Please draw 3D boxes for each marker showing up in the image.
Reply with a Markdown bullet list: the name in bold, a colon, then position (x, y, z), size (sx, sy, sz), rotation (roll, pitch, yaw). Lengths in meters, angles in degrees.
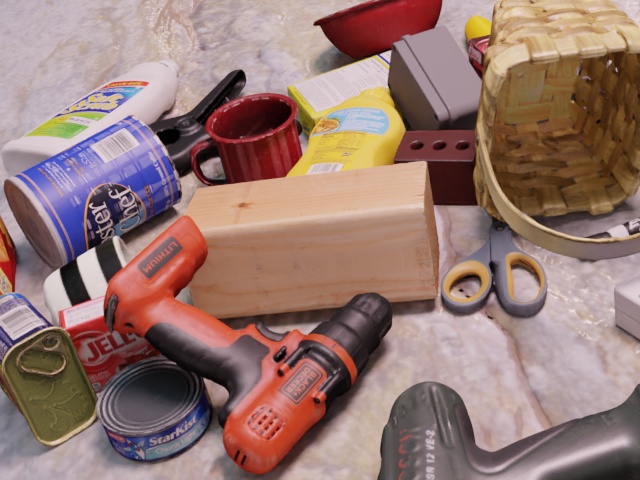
- **marker**: position (0.273, -0.011, 0.900), size (0.121, 0.020, 0.020), rotation (-20, 36, -8)

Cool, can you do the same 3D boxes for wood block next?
- **wood block**: position (-0.006, 0.000, 0.910), size (0.206, 0.090, 0.090), rotation (-6, 28, 12)

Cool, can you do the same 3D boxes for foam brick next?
- **foam brick**: position (0.116, -0.069, 1.006), size (0.078, 0.051, 0.053), rotation (1, 38, 20)

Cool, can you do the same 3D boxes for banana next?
- **banana**: position (0.214, -0.212, 1.187), size (0.069, 0.037, 0.198), rotation (-13, 32, -33)

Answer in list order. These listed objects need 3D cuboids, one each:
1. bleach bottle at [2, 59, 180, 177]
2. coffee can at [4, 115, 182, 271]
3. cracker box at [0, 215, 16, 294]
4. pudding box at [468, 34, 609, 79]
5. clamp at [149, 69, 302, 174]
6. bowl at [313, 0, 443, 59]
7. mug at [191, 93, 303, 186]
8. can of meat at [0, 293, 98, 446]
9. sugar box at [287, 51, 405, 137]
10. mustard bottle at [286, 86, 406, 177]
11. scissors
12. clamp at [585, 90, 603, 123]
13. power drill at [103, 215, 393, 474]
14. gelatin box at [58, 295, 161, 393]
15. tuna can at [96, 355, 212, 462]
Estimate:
- **bleach bottle**: position (-0.245, -0.140, 1.223), size (0.103, 0.068, 0.250), rotation (7, 38, 27)
- **coffee can**: position (-0.222, -0.047, 1.048), size (0.140, 0.103, 0.103), rotation (-33, 39, -25)
- **cracker box**: position (-0.345, -0.029, 0.969), size (0.072, 0.213, 0.164), rotation (-17, 35, -4)
- **pudding box**: position (0.216, -0.181, 1.061), size (0.113, 0.039, 0.090), rotation (-13, 35, -13)
- **clamp**: position (-0.132, -0.112, 1.164), size (0.209, 0.036, 0.165), rotation (-31, 39, -19)
- **bowl**: position (0.076, -0.249, 1.236), size (0.162, 0.055, 0.162), rotation (-16, 8, 2)
- **mug**: position (-0.071, -0.086, 1.068), size (0.117, 0.081, 0.093), rotation (-18, 35, -5)
- **can of meat**: position (-0.229, 0.100, 0.851), size (0.057, 0.102, 0.084), rotation (-31, 37, -23)
- **sugar box**: position (0.060, -0.161, 1.160), size (0.176, 0.048, 0.093), rotation (-18, 35, -12)
- **mustard bottle**: position (0.032, -0.088, 1.041), size (0.096, 0.058, 0.191), rotation (0, 43, 28)
- **scissors**: position (0.140, 0.003, 0.930), size (0.096, 0.016, 0.202), rotation (-13, 35, 1)
- **clamp**: position (0.266, -0.126, 1.045), size (0.120, 0.039, 0.172), rotation (-21, 44, -12)
- **power drill**: position (-0.056, 0.063, 0.818), size (0.188, 0.057, 0.184), rotation (35, 52, 14)
- **gelatin box**: position (-0.161, 0.079, 0.879), size (0.089, 0.073, 0.030), rotation (-19, 36, -8)
- **tuna can**: position (-0.128, 0.131, 0.830), size (0.086, 0.034, 0.086), rotation (-9, 35, 6)
